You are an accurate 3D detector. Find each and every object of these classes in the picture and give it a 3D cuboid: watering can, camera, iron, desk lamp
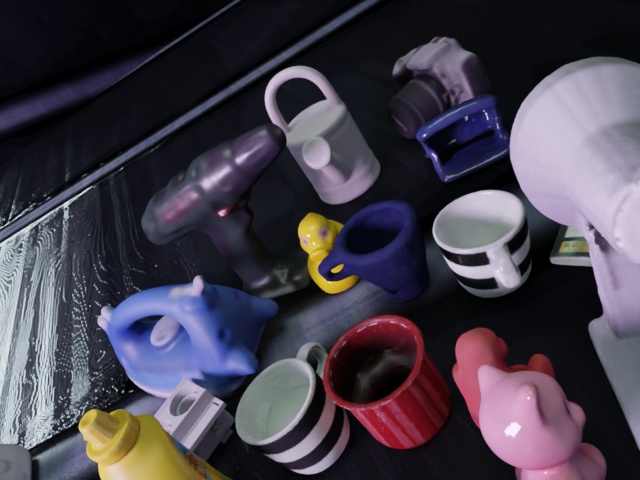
[{"bbox_3d":[0.001,-0.148,0.788,0.101,0.195,0.172,-38,33,-3],"label":"watering can"},{"bbox_3d":[0.149,-0.223,0.835,0.137,0.101,0.142,-43,34,-12],"label":"camera"},{"bbox_3d":[-0.184,0.109,0.682,0.257,0.142,0.118,-14,39,29],"label":"iron"},{"bbox_3d":[0.219,0.002,0.387,0.117,0.214,0.203,-23,35,19],"label":"desk lamp"}]

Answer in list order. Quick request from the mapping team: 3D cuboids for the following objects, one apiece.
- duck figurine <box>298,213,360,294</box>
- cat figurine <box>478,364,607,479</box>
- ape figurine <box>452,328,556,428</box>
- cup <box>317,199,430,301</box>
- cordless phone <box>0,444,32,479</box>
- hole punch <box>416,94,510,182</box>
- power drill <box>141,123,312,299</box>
[{"bbox_3d":[0.006,0.002,0.694,0.077,0.086,0.104,-24,35,17],"label":"duck figurine"},{"bbox_3d":[0.143,0.142,0.368,0.067,0.118,0.128,-22,36,21],"label":"cat figurine"},{"bbox_3d":[0.135,0.104,0.446,0.077,0.092,0.076,6,52,46],"label":"ape figurine"},{"bbox_3d":[0.065,0.027,0.603,0.117,0.095,0.091,-33,33,5],"label":"cup"},{"bbox_3d":[-0.428,0.274,0.654,0.094,0.185,0.147,-38,33,-4],"label":"cordless phone"},{"bbox_3d":[0.173,-0.142,0.721,0.108,0.091,0.101,-25,35,16],"label":"hole punch"},{"bbox_3d":[-0.094,-0.022,0.703,0.229,0.209,0.075,-19,37,23],"label":"power drill"}]
